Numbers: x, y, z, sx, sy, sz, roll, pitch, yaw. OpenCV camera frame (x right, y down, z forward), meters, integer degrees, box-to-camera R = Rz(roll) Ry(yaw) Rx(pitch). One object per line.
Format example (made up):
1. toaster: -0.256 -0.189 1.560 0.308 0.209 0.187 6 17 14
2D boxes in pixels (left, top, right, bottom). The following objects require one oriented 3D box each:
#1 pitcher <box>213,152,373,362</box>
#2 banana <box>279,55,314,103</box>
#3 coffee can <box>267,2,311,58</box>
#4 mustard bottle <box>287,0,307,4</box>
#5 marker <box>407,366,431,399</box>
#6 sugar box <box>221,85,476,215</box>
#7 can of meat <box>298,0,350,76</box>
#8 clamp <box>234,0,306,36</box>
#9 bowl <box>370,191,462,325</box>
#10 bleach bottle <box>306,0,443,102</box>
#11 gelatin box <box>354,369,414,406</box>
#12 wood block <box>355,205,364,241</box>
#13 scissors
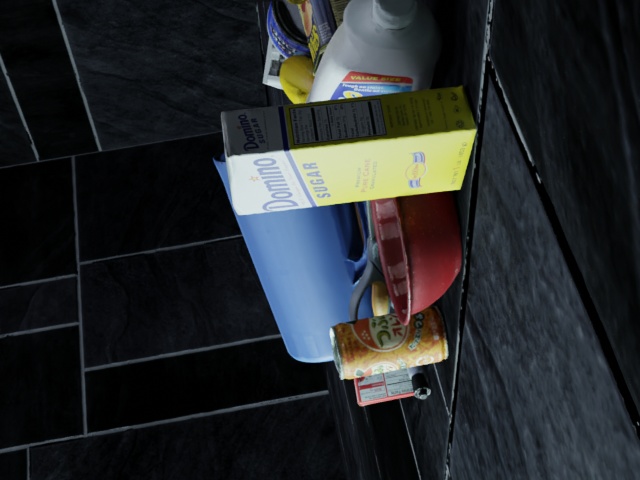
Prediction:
1. pitcher: -0.007 0.001 1.120 0.149 0.145 0.243 -119 12 -73
2. banana: -0.016 -0.178 1.201 0.069 0.037 0.198 46 177 -3
3. coffee can: -0.007 -0.258 1.214 0.140 0.102 0.103 -149 49 -85
4. mustard bottle: -0.031 -0.258 0.830 0.096 0.058 0.191 85 174 -59
5. marker: 0.102 0.130 1.201 0.121 0.020 0.020 -104 6 -46
6. sugar box: 0.019 -0.064 0.781 0.093 0.176 0.048 89 171 -64
7. can of meat: 0.013 -0.203 0.958 0.102 0.057 0.084 131 123 -83
8. clamp: -0.023 -0.260 1.077 0.210 0.036 0.165 54 141 24
9. bowl: 0.081 -0.012 0.898 0.162 0.055 0.162 170 90 -86
10. bleach bottle: 0.040 -0.138 0.859 0.251 0.102 0.068 98 -173 -76
11. gelatin box: 0.073 0.147 1.270 0.030 0.073 0.089 99 160 -82
12. wood block: 0.034 -0.004 1.342 0.206 0.090 0.091 -107 7 -58
13. scissors: 0.070 0.007 1.026 0.016 0.096 0.202 42 134 46
